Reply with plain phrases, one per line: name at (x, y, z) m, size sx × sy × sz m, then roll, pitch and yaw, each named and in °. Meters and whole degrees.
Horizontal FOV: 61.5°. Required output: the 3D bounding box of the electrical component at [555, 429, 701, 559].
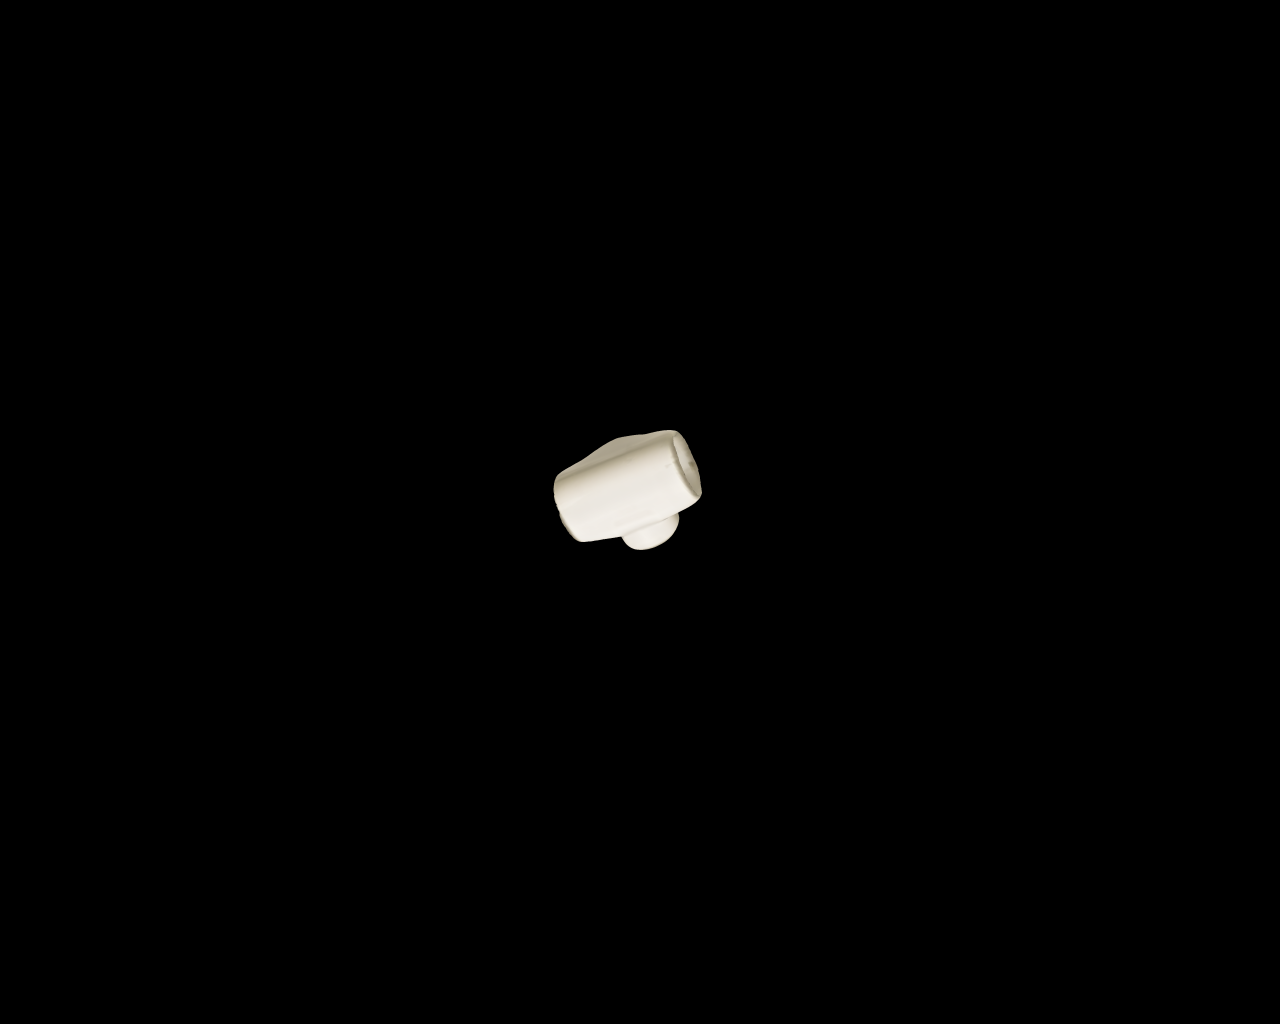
electrical component at (0.001, -0.003, 0.650) m, size 0.077 × 0.079 × 0.043 m, roll -21°, pitch 34°, yaw 15°
